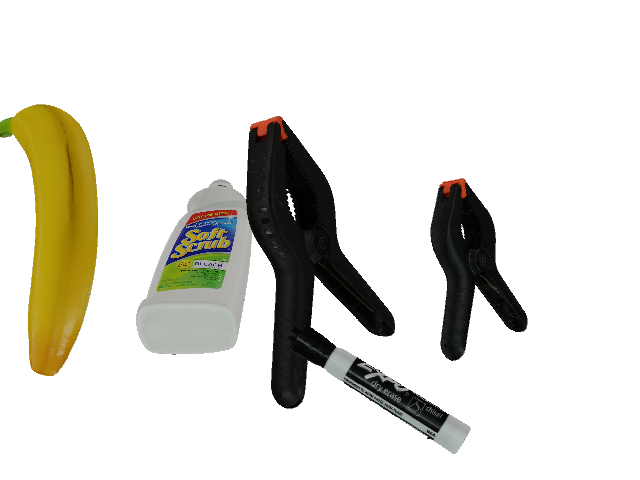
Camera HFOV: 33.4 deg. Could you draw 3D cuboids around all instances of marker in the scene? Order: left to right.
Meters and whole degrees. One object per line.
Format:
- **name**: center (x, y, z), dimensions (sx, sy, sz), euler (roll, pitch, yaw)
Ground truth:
- **marker**: center (0.033, 0.087, 0.638), dimensions (0.121, 0.020, 0.020), euler (31, 5, 9)

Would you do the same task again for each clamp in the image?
- **clamp**: center (-0.006, 0.008, 0.826), dimensions (0.036, 0.210, 0.164), euler (-12, 2, 33)
- **clamp**: center (0.139, 0.030, 1.028), dimensions (0.039, 0.171, 0.120), euler (-15, 9, 42)

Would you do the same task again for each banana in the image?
- **banana**: center (-0.158, -0.017, 0.636), dimensions (0.037, 0.198, 0.070), euler (11, -45, -35)

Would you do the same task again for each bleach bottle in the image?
- **bleach bottle**: center (-0.126, 0.014, 1.136), dimensions (0.102, 0.068, 0.250), euler (-1, 36, 2)
